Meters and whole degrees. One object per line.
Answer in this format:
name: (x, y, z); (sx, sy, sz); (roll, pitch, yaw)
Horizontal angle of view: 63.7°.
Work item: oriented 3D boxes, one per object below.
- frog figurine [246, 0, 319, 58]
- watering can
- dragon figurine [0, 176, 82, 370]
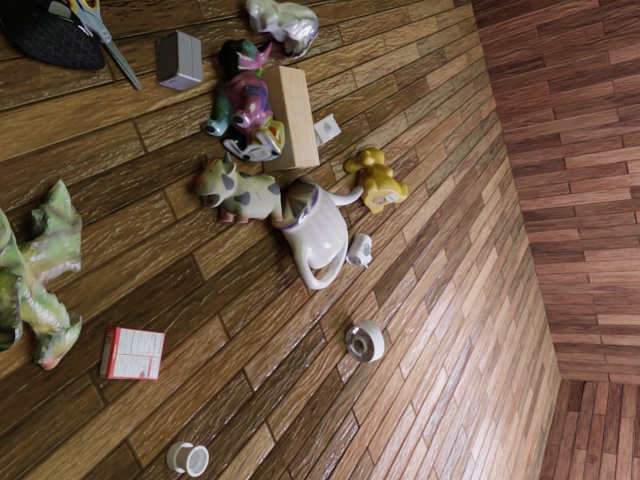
frog figurine: (-0.084, -0.483, 1.119); (0.157, 0.121, 0.140); (42, 19, -31)
watering can: (0.004, -0.059, 1.166); (0.220, 0.103, 0.356); (53, 42, -33)
dragon figurine: (-0.383, -0.016, 0.629); (0.245, 0.122, 0.406); (-70, 153, -76)
